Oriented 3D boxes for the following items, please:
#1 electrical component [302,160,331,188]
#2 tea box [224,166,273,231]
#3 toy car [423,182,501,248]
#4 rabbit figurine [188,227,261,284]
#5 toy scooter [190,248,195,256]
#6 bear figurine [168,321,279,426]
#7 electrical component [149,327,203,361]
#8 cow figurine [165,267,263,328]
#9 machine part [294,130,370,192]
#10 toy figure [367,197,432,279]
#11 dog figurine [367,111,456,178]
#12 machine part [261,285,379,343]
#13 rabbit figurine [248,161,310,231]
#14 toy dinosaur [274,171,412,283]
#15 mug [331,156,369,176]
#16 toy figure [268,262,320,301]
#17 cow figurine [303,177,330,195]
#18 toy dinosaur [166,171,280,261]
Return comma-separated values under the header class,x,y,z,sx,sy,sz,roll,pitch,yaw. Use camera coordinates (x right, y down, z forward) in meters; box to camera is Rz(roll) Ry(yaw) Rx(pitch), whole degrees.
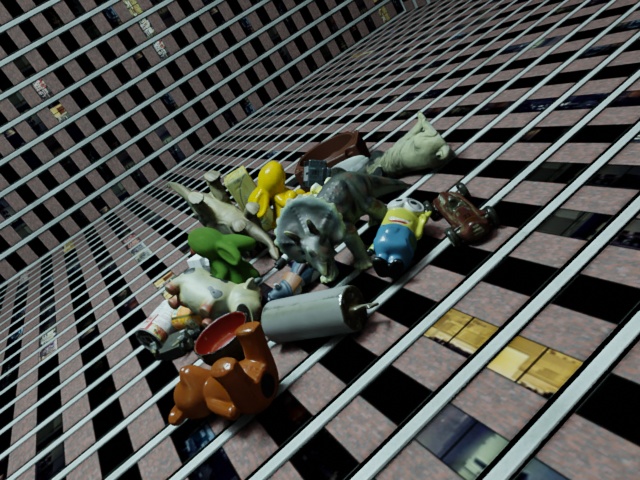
class,x,y,z,sx,sy,sz,roll,pitch,yaw
electrical component,-0.010,-0.165,1.365,0.048,0.074,0.119,2,8,-13
tea box,-0.184,-0.106,1.447,0.068,0.169,0.098,-33,24,1
toy car,0.246,-0.053,0.962,0.089,0.053,0.202,-32,24,8
rabbit figurine,-0.220,0.045,1.185,0.159,0.170,0.121,-16,28,34
toy scooter,-0.273,-0.002,1.470,0.184,0.075,0.135,-34,26,-3
bear figurine,-0.165,0.215,0.837,0.196,0.131,0.120,-9,28,30
electrical component,-0.300,0.212,1.108,0.102,0.045,0.078,-21,27,24
cow figurine,-0.199,0.113,1.078,0.195,0.085,0.127,22,49,23
machine part,0.034,-0.221,1.517,0.201,0.087,0.201,-23,26,19
toy figure,0.136,-0.004,0.959,0.089,0.082,0.180,-61,4,48
dog figurine,0.202,-0.181,1.240,0.190,0.121,0.172,-40,17,16
machine part,-0.011,0.124,0.890,0.243,0.079,0.079,-16,27,33
rabbit figurine,-0.107,-0.113,1.365,0.162,0.173,0.122,-29,27,-4
toy dinosaur,0.050,-0.059,1.037,0.131,0.192,0.405,-8,33,39
mug,0.087,-0.177,1.355,0.107,0.081,0.109,-41,-3,-41
toy figure,-0.043,0.073,1.049,0.058,0.064,0.154,8,42,35
cow figurine,0.018,-0.083,1.233,0.098,0.068,0.167,28,30,18
toy dinosaur,-0.256,-0.065,1.342,0.472,0.198,0.105,37,65,28
